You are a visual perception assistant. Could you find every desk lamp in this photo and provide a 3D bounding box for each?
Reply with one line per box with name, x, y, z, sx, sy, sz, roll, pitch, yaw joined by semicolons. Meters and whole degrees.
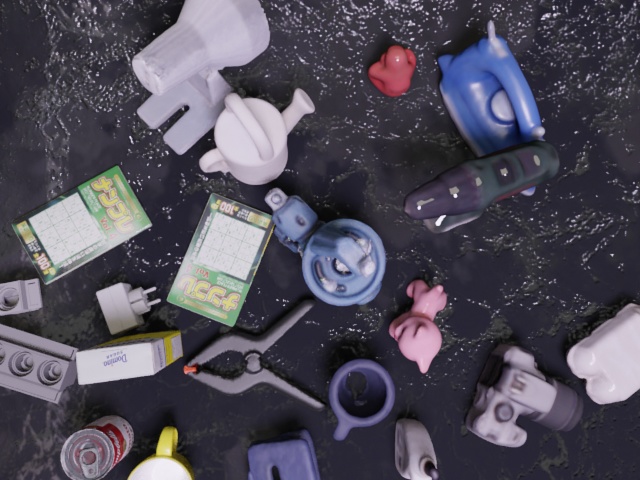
desk lamp;-0.170;-0.241;0.797;0.118;0.213;0.203;43;83;2

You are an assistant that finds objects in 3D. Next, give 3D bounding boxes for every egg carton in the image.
egg carton;0.450;0.173;0.862;0.150;0.069;0.107;-36;87;-7

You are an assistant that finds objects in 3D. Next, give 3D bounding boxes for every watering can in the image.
watering can;-0.091;-0.152;0.802;0.101;0.194;0.173;36;83;1

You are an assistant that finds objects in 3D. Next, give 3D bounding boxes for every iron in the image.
iron;0.283;-0.195;0.856;0.118;0.141;0.258;-26;86;-6

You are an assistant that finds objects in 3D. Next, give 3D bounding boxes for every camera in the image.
camera;0.303;0.240;0.829;0.137;0.100;0.143;25;83;0

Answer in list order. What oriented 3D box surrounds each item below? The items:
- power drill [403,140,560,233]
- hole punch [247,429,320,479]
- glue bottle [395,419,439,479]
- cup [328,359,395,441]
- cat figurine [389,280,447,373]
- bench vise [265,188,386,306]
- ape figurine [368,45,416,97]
power drill;0.206;-0.066;0.804;0.229;0.208;0.075;-23;85;-6
hole punch;-0.051;0.333;0.802;0.101;0.091;0.109;-13;84;-5
glue bottle;0.134;0.296;0.776;0.037;0.173;0.078;4;83;-3
cup;0.049;0.225;0.818;0.091;0.095;0.118;28;83;0
cat figurine;0.148;0.121;0.825;0.067;0.117;0.128;24;83;0
bench vise;0.002;0.013;0.776;0.207;0.219;0.121;25;83;0
ape figurine;0.114;-0.267;0.879;0.078;0.092;0.076;-6;84;-4
